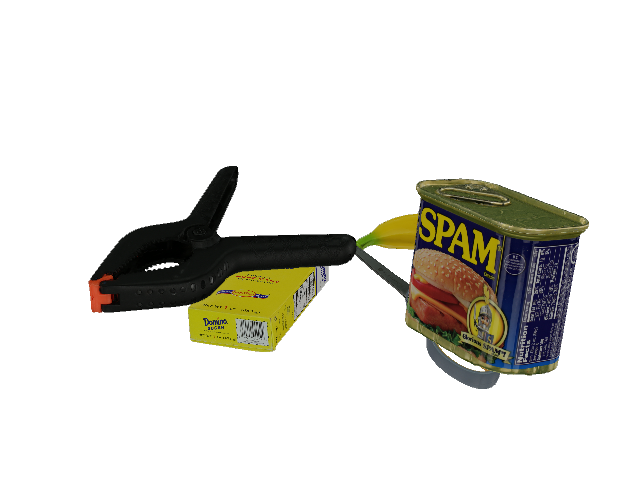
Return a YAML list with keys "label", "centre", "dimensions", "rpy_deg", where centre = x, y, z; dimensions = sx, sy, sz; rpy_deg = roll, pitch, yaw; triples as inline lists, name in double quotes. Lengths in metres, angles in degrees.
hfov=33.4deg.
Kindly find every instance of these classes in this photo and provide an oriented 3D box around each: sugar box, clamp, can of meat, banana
- label: "sugar box"
  centre: [-0.062, 0.055, 1.135]
  dimensions: [0.093, 0.048, 0.176]
  rpy_deg: [6, 27, 17]
- label: "clamp"
  centre: [-0.099, 0.002, 0.864]
  dimensions: [0.209, 0.036, 0.165]
  rpy_deg: [-20, 39, -30]
- label: "can of meat"
  centre: [0.093, 0.018, 0.592]
  dimensions: [0.057, 0.084, 0.102]
  rpy_deg: [-5, 19, -31]
- label: "banana"
  centre: [0.136, 0.005, 1.044]
  dimensions: [0.198, 0.037, 0.069]
  rpy_deg: [7, 46, 17]

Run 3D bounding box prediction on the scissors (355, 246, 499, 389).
- label: "scissors"
  centre: [0.097, 0.048, 0.827]
  dimensions: [0.096, 0.016, 0.202]
  rpy_deg: [-4, 31, -20]
